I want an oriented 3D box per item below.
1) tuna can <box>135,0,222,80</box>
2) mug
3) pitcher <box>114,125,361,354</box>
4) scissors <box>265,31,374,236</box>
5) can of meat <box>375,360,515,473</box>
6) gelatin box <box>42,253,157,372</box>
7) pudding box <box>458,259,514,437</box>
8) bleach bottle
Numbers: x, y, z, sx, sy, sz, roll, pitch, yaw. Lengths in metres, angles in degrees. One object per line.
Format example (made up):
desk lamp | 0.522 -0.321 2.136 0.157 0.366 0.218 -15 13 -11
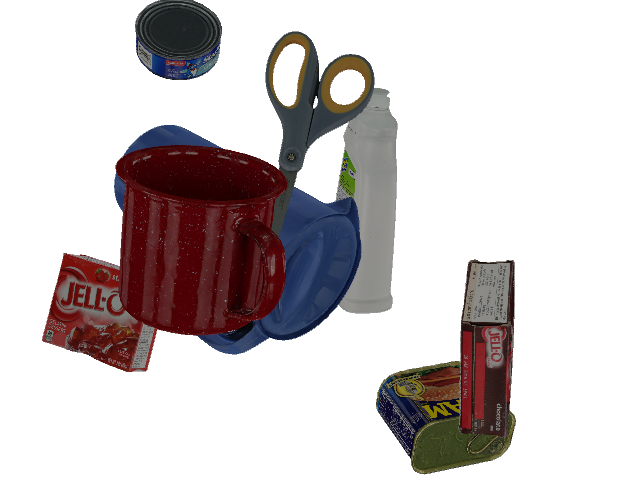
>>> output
tuna can | -0.143 -0.202 1.070 0.086 0.086 0.034 0 -35 -9
mug | -0.061 0.004 0.585 0.117 0.081 0.093 27 28 38
pitcher | -0.094 -0.010 1.029 0.243 0.145 0.148 33 34 33
scissors | -0.003 -0.070 0.833 0.096 0.202 0.016 -1 -16 -2
can of meat | 0.111 0.158 0.973 0.102 0.057 0.084 -6 31 -22
gelatin box | -0.169 0.055 0.834 0.089 0.073 0.030 16 2 24
pudding box | 0.122 0.075 0.777 0.039 0.090 0.113 2 23 9
bleach bottle | 0.054 -0.049 1.236 0.068 0.251 0.103 -2 22 -21
